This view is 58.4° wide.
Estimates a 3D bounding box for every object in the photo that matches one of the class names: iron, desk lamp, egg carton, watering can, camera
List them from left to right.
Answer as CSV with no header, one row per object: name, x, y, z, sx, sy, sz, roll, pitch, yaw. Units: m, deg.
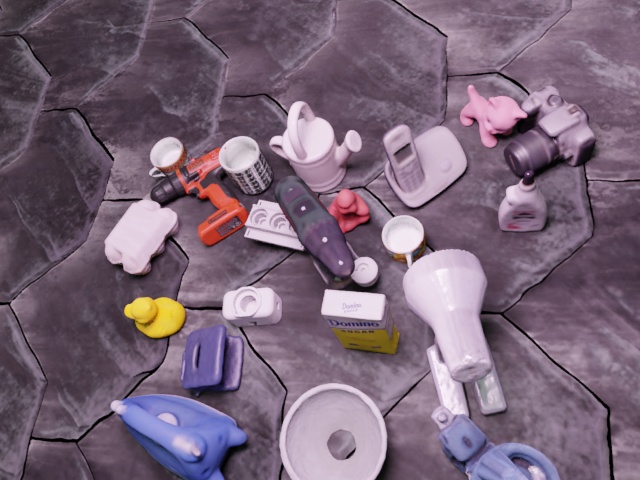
egg carton,-0.355,-0.007,1.143,0.107,0.069,0.150,24,74,24
iron,-0.257,0.305,0.929,0.257,0.142,0.119,17,71,22
watering can,-0.011,-0.179,1.057,0.172,0.194,0.101,-14,63,9
desk lamp,0.203,0.142,0.836,0.118,0.214,0.203,-16,62,8
camera,0.386,-0.186,1.003,0.137,0.101,0.143,-30,61,0

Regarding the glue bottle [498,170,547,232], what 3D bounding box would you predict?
glue bottle,0.329,-0.064,0.921,0.078,0.173,0.037,-4,65,14

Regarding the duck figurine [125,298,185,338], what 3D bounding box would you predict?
duck figurine,-0.308,0.135,1.055,0.104,0.086,0.077,-1,65,15

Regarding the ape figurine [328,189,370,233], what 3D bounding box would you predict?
ape figurine,0.051,-0.061,1.043,0.077,0.092,0.076,11,69,20

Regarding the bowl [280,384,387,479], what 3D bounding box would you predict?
bowl,0.026,0.312,0.885,0.167,0.075,0.167,-6,64,13

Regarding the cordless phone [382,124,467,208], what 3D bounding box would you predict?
cordless phone,0.177,-0.154,0.998,0.147,0.185,0.094,-39,62,-4

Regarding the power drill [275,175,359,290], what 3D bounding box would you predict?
power drill,0.009,0.003,0.958,0.075,0.209,0.229,-35,61,-2

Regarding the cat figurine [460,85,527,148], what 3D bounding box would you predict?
cat figurine,0.311,-0.233,1.037,0.067,0.118,0.127,-37,61,-3

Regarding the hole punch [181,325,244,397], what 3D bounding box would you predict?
hole punch,-0.194,0.208,0.986,0.101,0.091,0.108,-5,64,13

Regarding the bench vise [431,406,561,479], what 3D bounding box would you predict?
bench vise,0.222,0.309,0.750,0.206,0.220,0.121,24,74,24
